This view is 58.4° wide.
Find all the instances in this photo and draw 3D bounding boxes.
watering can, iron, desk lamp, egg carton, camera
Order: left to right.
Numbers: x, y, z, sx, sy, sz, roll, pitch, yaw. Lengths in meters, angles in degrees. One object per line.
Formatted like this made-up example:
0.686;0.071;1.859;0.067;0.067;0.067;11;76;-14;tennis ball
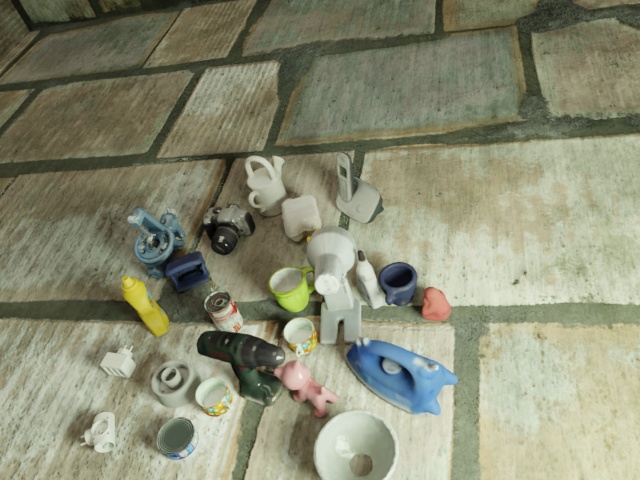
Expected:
-0.279;-0.032;1.647;0.142;0.101;0.137;3;48;20;camera
-0.161;-0.176;1.684;0.100;0.194;0.173;-5;46;13;watering can
-0.054;-0.066;1.632;0.107;0.069;0.150;-17;44;1;egg carton
0.035;0.103;1.335;0.117;0.214;0.203;-8;45;10;desk lamp
0.148;0.258;1.199;0.257;0.142;0.119;18;54;31;iron

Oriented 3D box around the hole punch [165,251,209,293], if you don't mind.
-0.372;0.075;1.578;0.108;0.091;0.101;-23;44;-5;hole punch

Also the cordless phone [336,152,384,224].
0.100;-0.146;1.580;0.094;0.185;0.147;-40;48;-21;cordless phone

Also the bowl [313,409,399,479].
0.075;0.421;1.111;0.167;0.075;0.167;-9;45;9;bowl

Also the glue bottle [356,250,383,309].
0.110;0.086;1.357;0.037;0.173;0.078;-27;45;-9;glue bottle

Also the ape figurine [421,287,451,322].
0.261;0.140;1.315;0.078;0.092;0.075;-38;48;-20;ape figurine

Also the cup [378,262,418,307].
0.185;0.124;1.353;0.091;0.095;0.118;9;50;25;cup

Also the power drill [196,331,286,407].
-0.149;0.270;1.233;0.228;0.209;0.076;10;51;26;power drill

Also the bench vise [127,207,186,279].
-0.474;-0.027;1.618;0.121;0.220;0.207;-14;44;4;bench vise

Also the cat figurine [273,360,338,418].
-0.033;0.306;1.227;0.127;0.118;0.067;22;57;34;cat figurine

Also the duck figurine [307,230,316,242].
0.014;0.005;1.529;0.104;0.086;0.077;-8;45;10;duck figurine
